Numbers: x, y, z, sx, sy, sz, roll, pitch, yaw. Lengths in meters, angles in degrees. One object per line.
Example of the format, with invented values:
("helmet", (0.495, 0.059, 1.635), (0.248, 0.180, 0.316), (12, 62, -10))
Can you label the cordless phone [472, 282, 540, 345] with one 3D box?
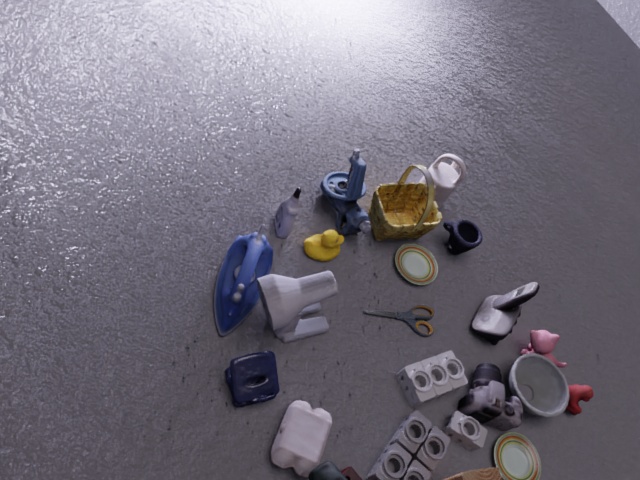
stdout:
("cordless phone", (0.496, 0.185, 1.514), (0.094, 0.185, 0.148), (36, 53, 3))

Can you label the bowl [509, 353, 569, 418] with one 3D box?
("bowl", (0.550, 0.383, 1.479), (0.168, 0.074, 0.167), (10, 56, -15))

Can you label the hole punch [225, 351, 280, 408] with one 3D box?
("hole punch", (-0.142, 0.303, 1.247), (0.109, 0.091, 0.101), (-8, 63, -25))

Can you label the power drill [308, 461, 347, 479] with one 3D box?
("power drill", (0.045, 0.544, 1.096), (0.076, 0.208, 0.229), (-24, 70, -32))

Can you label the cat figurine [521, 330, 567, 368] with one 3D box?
("cat figurine", (0.602, 0.295, 1.528), (0.067, 0.117, 0.127), (-26, 71, -32))

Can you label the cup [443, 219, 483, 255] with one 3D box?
("cup", (0.394, -0.005, 1.650), (0.118, 0.095, 0.092), (28, 53, -3))

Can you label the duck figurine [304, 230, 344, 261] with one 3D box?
("duck figurine", (0.014, 0.005, 1.499), (0.105, 0.086, 0.077), (1, 59, -21))

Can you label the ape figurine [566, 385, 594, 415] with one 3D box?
("ape figurine", (0.677, 0.410, 1.501), (0.076, 0.092, 0.078), (45, 54, 10))

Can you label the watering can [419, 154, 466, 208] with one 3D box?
("watering can", (0.362, -0.186, 1.690), (0.101, 0.194, 0.173), (25, 54, -4))

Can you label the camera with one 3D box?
("camera", (0.431, 0.381, 1.417), (0.143, 0.100, 0.137), (23, 54, -7))

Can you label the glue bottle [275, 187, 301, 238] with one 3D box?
("glue bottle", (-0.077, -0.079, 1.463), (0.037, 0.173, 0.078), (3, 58, -19))

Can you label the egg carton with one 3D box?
("egg carton", (-0.039, 0.423, 1.225), (0.107, 0.069, 0.150), (25, 54, -5))

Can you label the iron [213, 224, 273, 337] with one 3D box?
("iron", (-0.177, 0.088, 1.338), (0.119, 0.141, 0.258), (20, 54, -8))

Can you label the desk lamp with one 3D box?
("desk lamp", (-0.056, 0.145, 1.305), (0.204, 0.213, 0.118), (-10, 63, -26))

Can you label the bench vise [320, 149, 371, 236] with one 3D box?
("bench vise", (0.096, -0.129, 1.533), (0.122, 0.219, 0.207), (-35, 76, -34))
